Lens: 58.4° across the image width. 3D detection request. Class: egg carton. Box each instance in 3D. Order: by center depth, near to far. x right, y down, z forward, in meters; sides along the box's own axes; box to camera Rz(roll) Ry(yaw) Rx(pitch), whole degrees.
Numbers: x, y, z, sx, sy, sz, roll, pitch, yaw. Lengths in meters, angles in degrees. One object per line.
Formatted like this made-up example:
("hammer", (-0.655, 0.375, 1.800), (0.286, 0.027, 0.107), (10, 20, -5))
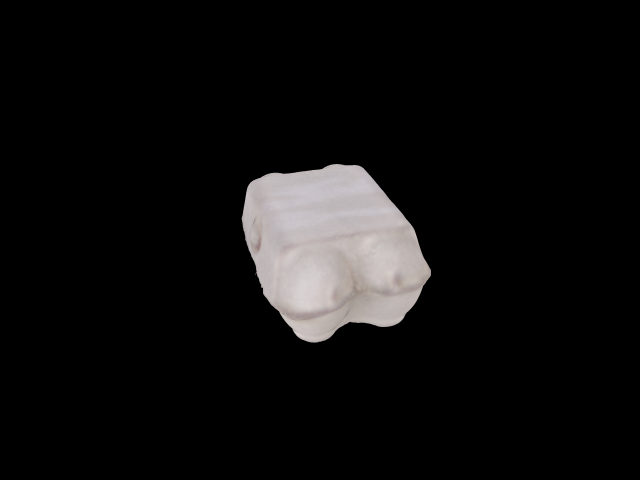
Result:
("egg carton", (0.004, 0.001, 0.400), (0.107, 0.069, 0.150), (-10, 34, -15))
